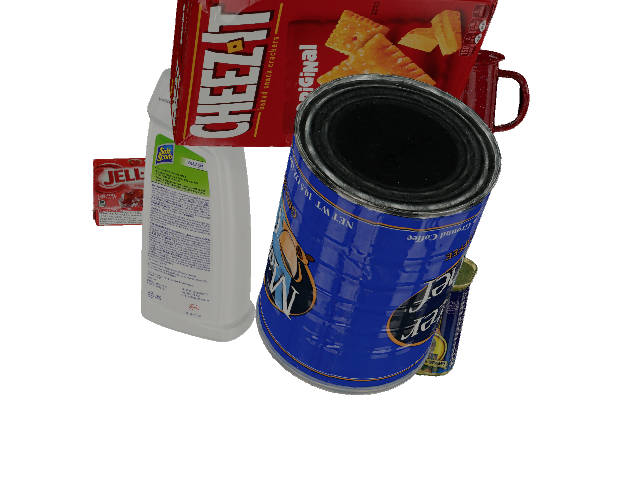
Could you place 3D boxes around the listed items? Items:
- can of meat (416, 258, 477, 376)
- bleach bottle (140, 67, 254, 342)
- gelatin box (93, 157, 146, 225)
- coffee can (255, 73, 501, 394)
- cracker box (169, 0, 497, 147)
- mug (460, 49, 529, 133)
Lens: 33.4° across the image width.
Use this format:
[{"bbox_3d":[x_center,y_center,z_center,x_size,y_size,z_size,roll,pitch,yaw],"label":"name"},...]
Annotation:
[{"bbox_3d":[0.063,0.052,0.829,0.102,0.084,0.057,14,25,14],"label":"can of meat"},{"bbox_3d":[-0.100,-0.043,0.902,0.103,0.251,0.068,14,26,17],"label":"bleach bottle"},{"bbox_3d":[-0.190,-0.052,1.104,0.089,0.073,0.030,-2,-41,-10],"label":"gelatin box"},{"bbox_3d":[0.026,-0.001,0.561,0.102,0.103,0.140,0,-43,-14],"label":"coffee can"},{"bbox_3d":[0.003,-0.140,0.778,0.213,0.072,0.164,-1,-35,-13],"label":"cracker box"},{"bbox_3d":[0.130,-0.128,0.968,0.117,0.081,0.093,4,18,11],"label":"mug"}]
